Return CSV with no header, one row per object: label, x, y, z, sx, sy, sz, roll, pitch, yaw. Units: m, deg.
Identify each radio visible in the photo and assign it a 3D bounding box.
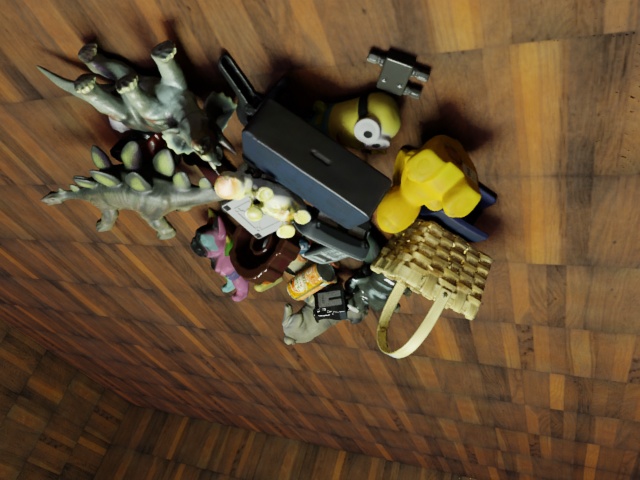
radio,-0.011,-0.112,0.845,0.229,0.073,0.131,35,168,-2

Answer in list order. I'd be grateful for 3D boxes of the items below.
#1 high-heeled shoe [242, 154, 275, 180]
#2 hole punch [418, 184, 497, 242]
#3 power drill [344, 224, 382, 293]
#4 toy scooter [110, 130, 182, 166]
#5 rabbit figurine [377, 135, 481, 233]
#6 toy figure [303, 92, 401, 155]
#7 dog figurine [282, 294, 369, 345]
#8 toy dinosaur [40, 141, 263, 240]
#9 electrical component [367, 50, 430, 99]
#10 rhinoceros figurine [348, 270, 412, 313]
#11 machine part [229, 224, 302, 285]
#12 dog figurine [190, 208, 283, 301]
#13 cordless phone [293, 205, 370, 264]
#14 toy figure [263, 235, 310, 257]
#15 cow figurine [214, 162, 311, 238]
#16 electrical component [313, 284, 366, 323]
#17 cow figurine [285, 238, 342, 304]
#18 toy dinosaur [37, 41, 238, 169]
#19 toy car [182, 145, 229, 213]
high-heeled shoe,-0.013,-0.109,0.992,0.249,0.086,0.145,12,154,14
hole punch,0.232,-0.045,0.947,0.142,0.092,0.116,26,151,-18
power drill,0.096,0.045,1.159,0.232,0.086,0.207,-13,131,39
toy scooter,-0.332,-0.163,1.072,0.135,0.075,0.184,44,146,-25
rabbit figurine,0.153,-0.088,0.860,0.122,0.162,0.173,30,124,-19
toy figure,0.040,-0.184,0.848,0.180,0.089,0.082,4,176,39
dog figurine,0.016,0.202,1.356,0.191,0.172,0.121,7,157,32
toy dinosaur,-0.322,-0.091,1.018,0.472,0.105,0.198,-1,149,9
electrical component,0.109,-0.240,0.780,0.094,0.021,0.063,20,148,-1
rhinoceros figurine,0.118,0.100,1.106,0.112,0.073,0.190,18,146,-11
machine part,-0.113,0.006,1.119,0.179,0.179,0.056,-11,150,39
dog figurine,-0.194,0.023,1.257,0.109,0.191,0.219,35,145,58
cordless phone,-0.003,-0.003,1.021,0.146,0.089,0.184,24,156,-23
toy figure,-0.080,0.006,1.177,0.155,0.058,0.064,11,136,53
cow figurine,-0.099,-0.079,0.903,0.167,0.098,0.068,30,116,-28
electrical component,0.043,0.143,1.221,0.119,0.075,0.047,-6,146,8
cow figurine,-0.018,0.082,1.269,0.127,0.085,0.194,-22,132,38
toy dinosaur,-0.297,-0.232,0.916,0.405,0.131,0.192,19,158,33
toy car,-0.195,-0.122,1.087,0.089,0.053,0.202,-1,139,37
